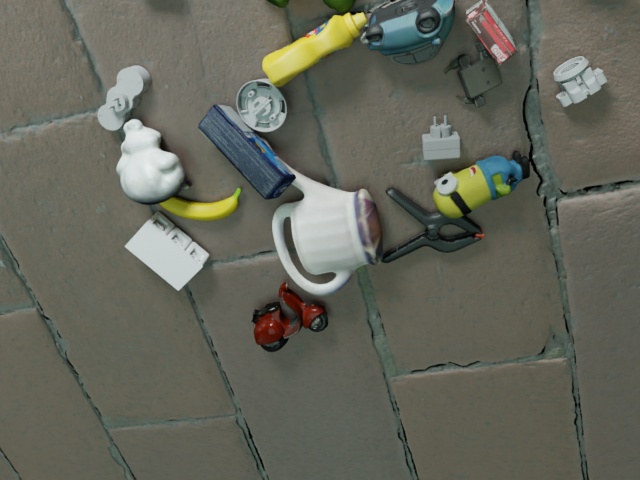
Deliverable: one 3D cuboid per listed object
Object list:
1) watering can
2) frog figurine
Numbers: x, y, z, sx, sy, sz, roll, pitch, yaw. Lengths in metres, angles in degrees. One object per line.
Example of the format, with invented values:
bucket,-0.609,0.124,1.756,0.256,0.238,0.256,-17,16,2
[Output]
watering can,0.003,-0.052,1.027,0.224,0.105,0.344,-10,104,15
frog figurine,-0.342,-0.155,1.018,0.137,0.125,0.156,7,129,26
